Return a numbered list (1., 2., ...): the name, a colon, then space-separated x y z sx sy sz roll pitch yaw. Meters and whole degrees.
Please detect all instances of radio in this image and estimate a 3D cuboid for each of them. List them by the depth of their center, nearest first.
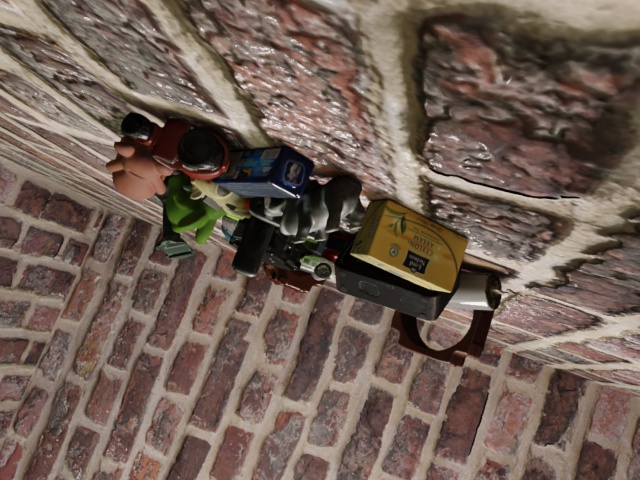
1. radio: 0.148 0.066 1.055 0.230 0.131 0.073 15 132 28

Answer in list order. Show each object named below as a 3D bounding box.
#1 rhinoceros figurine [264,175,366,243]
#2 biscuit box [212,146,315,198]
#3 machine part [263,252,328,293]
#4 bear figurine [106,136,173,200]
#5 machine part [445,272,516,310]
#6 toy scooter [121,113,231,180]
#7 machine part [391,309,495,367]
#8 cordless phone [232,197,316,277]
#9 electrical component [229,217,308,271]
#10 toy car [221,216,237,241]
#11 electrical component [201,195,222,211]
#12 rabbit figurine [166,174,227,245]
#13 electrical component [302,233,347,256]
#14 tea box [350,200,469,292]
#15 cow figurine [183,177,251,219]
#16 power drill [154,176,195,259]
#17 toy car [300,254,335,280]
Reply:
1. rhinoceros figurine: -0.017 -0.052 0.839 0.073 0.112 0.190 -10 -179 -44
2. biscuit box: -0.094 -0.104 0.841 0.062 0.059 0.203 28 169 -34
3. machine part: -0.050 0.044 1.328 0.179 0.179 0.056 23 168 -16
4. bear figurine: -0.334 -0.154 1.015 0.120 0.132 0.196 22 154 -17
5. machine part: 0.280 0.104 1.108 0.243 0.079 0.079 -3 158 41
6. toy scooter: -0.212 -0.140 0.852 0.184 0.075 0.135 22 172 14
7. machine part: 0.275 0.168 1.203 0.202 0.201 0.087 13 171 41
8. cordless phone: -0.068 -0.010 0.956 0.147 0.184 0.089 22 167 -7
9. electrical component: -0.107 0.007 1.047 0.115 0.058 0.134 9 162 34
10. toy car: -0.206 -0.043 1.427 0.162 0.109 0.102 29 156 41
11. electrical component: -0.211 -0.101 1.136 0.045 0.078 0.102 46 180 40
12. rabbit figurine: -0.275 -0.079 1.228 0.170 0.159 0.121 -6 146 38
13. electrical component: -0.002 -0.004 1.213 0.119 0.075 0.047 22 173 22
14. tea box: 0.146 0.011 0.872 0.169 0.098 0.068 22 172 -23
15. cow figurine: -0.176 -0.097 1.029 0.127 0.085 0.195 13 171 10
16. power drill: -0.367 -0.060 1.372 0.086 0.207 0.232 -5 161 4
17. toy car: -0.050 0.047 1.246 0.202 0.056 0.073 19 172 -6
